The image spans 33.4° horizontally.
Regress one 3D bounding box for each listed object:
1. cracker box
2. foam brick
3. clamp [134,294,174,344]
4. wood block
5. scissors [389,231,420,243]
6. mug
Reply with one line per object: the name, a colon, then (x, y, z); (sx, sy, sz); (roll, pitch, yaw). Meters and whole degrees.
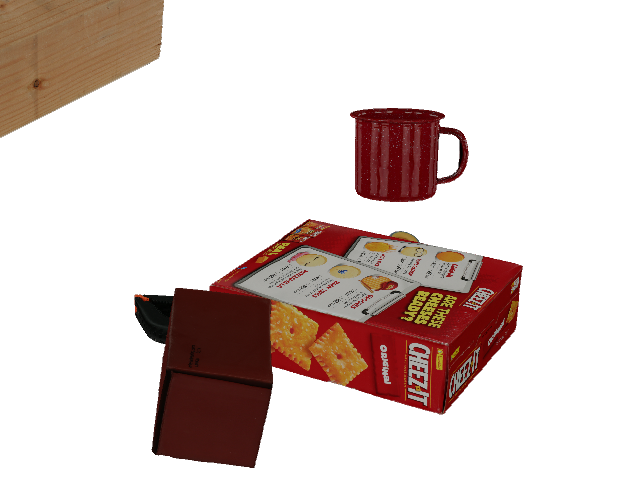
cracker box: (0.040, 0.058, 0.897); (0.214, 0.072, 0.163); (13, 27, 27)
foam brick: (-0.054, 0.067, 0.536); (0.053, 0.051, 0.078); (9, 27, -7)
clamp: (-0.142, 0.107, 1.252); (0.210, 0.036, 0.164); (13, 25, 23)
wood block: (-0.237, -0.176, 0.919); (0.090, 0.091, 0.205); (30, 43, 21)
scissors: (0.081, 0.027, 1.263); (0.201, 0.016, 0.096); (-10, 40, -44)
mug: (0.087, -0.084, 1.053); (0.117, 0.081, 0.093); (2, 14, 7)
